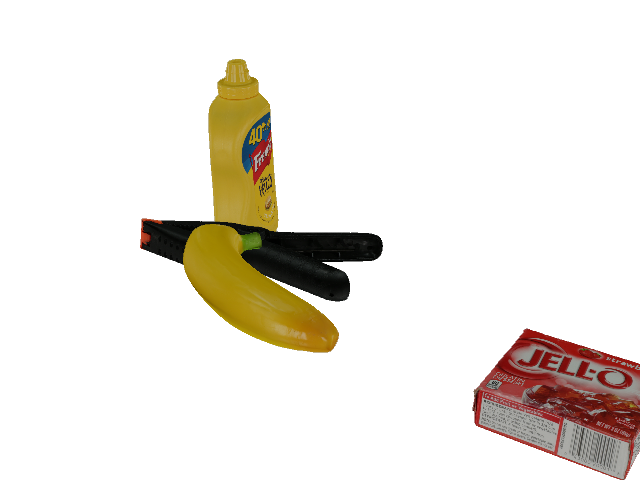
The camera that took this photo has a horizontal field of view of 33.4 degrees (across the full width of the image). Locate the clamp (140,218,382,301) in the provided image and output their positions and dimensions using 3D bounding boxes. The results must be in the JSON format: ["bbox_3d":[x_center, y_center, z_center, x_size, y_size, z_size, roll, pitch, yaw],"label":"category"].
[{"bbox_3d":[-0.055,0.011,0.902,0.210,0.036,0.164,7,12,5],"label":"clamp"}]

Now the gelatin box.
[{"bbox_3d":[0.140,0.088,0.595,0.089,0.030,0.073,17,32,27],"label":"gelatin box"}]

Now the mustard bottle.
[{"bbox_3d":[-0.080,-0.090,1.090,0.058,0.192,0.096,8,27,20],"label":"mustard bottle"}]

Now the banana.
[{"bbox_3d":[-0.049,0.023,0.687,0.069,0.037,0.198,-6,22,-16],"label":"banana"}]
